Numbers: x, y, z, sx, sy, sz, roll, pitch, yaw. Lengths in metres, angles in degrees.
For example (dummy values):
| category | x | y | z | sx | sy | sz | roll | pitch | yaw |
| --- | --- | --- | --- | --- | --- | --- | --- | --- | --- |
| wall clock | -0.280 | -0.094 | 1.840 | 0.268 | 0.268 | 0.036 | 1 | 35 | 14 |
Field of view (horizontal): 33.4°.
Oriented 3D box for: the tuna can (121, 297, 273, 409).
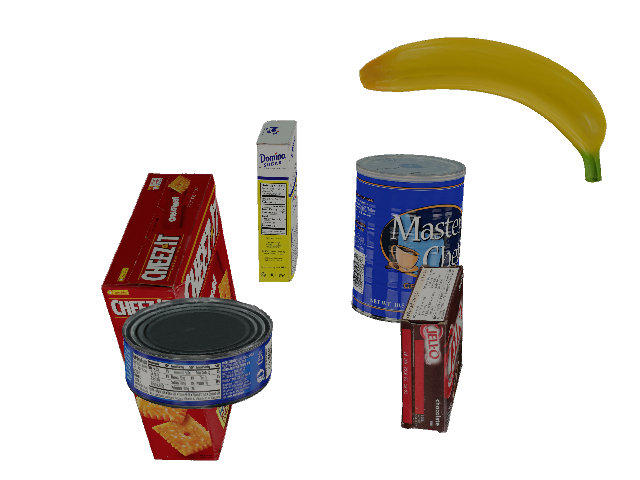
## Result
| category | x | y | z | sx | sy | sz | roll | pitch | yaw |
| --- | --- | --- | --- | --- | --- | --- | --- | --- | --- |
| tuna can | -0.070 | 0.063 | 0.612 | 0.086 | 0.034 | 0.086 | 0 | 18 | 0 |

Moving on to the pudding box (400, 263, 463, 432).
| category | x | y | z | sx | sy | sz | roll | pitch | yaw |
| --- | --- | --- | --- | --- | --- | --- | --- | --- | --- |
| pudding box | 0.086 | 0.079 | 0.812 | 0.039 | 0.090 | 0.113 | 3 | 21 | 11 |

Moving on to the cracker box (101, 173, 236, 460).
| category | x | y | z | sx | sy | sz | roll | pitch | yaw |
| --- | --- | --- | --- | --- | --- | --- | --- | --- | --- |
| cracker box | -0.125 | 0.070 | 0.976 | 0.072 | 0.214 | 0.164 | 0 | 38 | 8 |

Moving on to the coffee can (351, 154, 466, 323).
| category | x | y | z | sx | sy | sz | roll | pitch | yaw |
| --- | --- | --- | --- | --- | --- | --- | --- | --- | --- |
| coffee can | 0.082 | -0.004 | 1.011 | 0.103 | 0.140 | 0.103 | 1 | 15 | -1 |

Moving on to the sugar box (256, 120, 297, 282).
| category | x | y | z | sx | sy | sz | roll | pitch | yaw |
| --- | --- | --- | --- | --- | --- | --- | --- | --- | --- |
| sugar box | -0.051 | -0.047 | 1.276 | 0.048 | 0.176 | 0.093 | -1 | 23 | 4 |

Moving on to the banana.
| category | x | y | z | sx | sy | sz | roll | pitch | yaw |
| --- | --- | --- | --- | --- | --- | --- | --- | --- | --- |
| banana | 0.128 | -0.108 | 0.764 | 0.197 | 0.069 | 0.037 | 21 | -3 | -8 |
